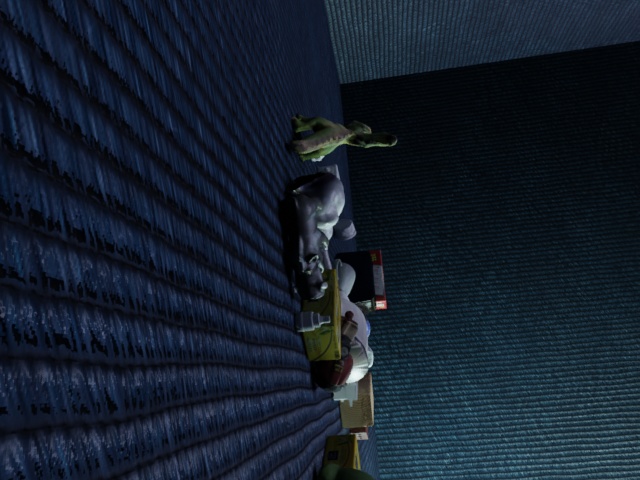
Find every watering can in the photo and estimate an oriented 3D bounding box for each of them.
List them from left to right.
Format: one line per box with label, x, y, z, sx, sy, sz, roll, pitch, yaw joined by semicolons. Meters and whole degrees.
watering can;0.051;0.200;1.287;0.229;0.103;0.342;-82;151;-63

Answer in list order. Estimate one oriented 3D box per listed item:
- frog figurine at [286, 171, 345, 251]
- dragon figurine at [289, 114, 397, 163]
frog figurine;0.003;-0.052;1.035;0.139;0.123;0.157;-137;-155;-70
dragon figurine;0.062;-0.244;1.223;0.416;0.243;0.120;-83;170;-72
